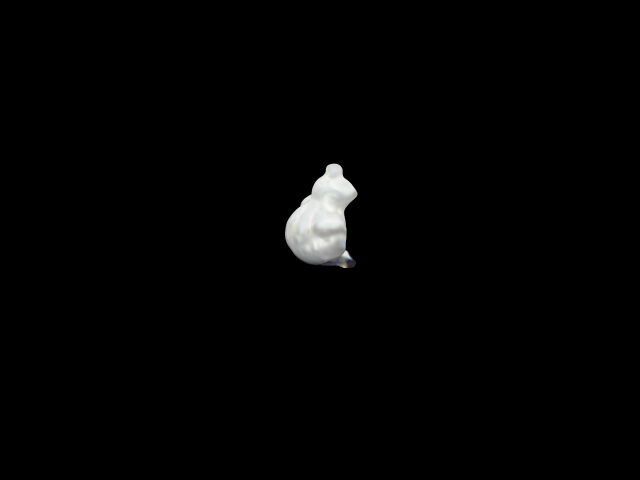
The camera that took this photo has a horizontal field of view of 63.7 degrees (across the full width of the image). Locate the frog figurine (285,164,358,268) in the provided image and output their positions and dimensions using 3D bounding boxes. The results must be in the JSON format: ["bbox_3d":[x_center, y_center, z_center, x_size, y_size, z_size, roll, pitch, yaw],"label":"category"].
[{"bbox_3d":[0.003,-0.043,0.850,0.123,0.156,0.140,-4,29,-7],"label":"frog figurine"}]
